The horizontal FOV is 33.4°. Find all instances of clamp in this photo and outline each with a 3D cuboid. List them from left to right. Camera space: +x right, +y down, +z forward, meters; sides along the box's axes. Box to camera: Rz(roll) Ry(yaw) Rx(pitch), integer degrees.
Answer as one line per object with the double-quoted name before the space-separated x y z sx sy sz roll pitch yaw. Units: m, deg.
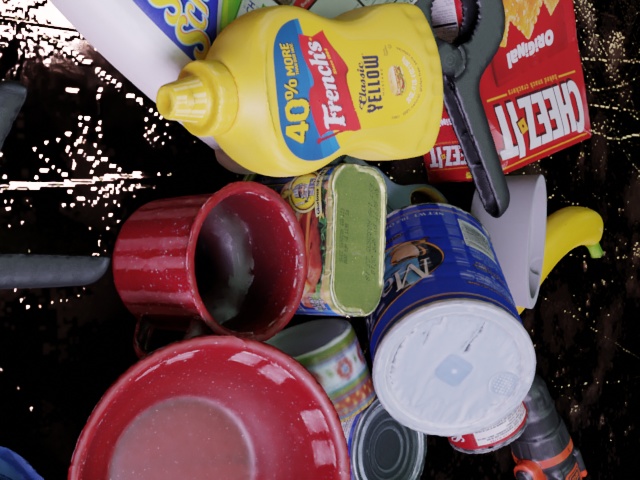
"clamp" -0.183 0.011 0.542 0.171 0.039 0.120 -48 116 -31
"clamp" 0.092 -0.121 0.770 0.164 0.036 0.210 18 88 -26

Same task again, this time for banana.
"banana" 0.211 0.012 0.959 0.197 0.037 0.069 -25 106 -44

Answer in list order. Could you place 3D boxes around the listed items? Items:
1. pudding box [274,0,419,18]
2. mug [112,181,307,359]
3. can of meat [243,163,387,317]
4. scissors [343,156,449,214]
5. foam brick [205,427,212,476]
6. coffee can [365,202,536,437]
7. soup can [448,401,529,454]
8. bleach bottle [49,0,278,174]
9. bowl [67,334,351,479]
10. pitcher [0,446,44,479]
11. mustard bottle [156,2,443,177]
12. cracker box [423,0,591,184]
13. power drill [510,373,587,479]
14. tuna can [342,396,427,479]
"pudding box" 0.011 -0.176 0.694 0.090 0.039 0.113 -49 129 4
"mug" -0.072 0.024 0.627 0.093 0.082 0.117 42 60 -37
"can of meat" -0.005 0.001 0.698 0.057 0.084 0.102 5 85 -46
"scissors" 0.038 -0.024 0.794 0.201 0.016 0.096 26 70 -43
"foam brick" -0.069 0.149 0.649 0.052 0.051 0.078 10 81 -47
"coffee can" 0.081 0.050 0.727 0.102 0.103 0.140 60 11 -26
"soup can" 0.115 0.106 0.833 0.068 0.069 0.102 -42 118 -39
"bleach bottle" -0.106 -0.142 0.613 0.250 0.068 0.102 35 65 -38
"bowl" -0.065 0.132 0.582 0.161 0.055 0.162 2 85 -28
"pitcher" -0.145 0.229 0.520 0.149 0.145 0.242 -40 123 -13
"mustard bottle" -0.011 -0.086 0.614 0.191 0.058 0.096 -12 101 -41
"cracker box" 0.143 -0.168 0.868 0.163 0.072 0.214 -23 106 -44
"power drill" 0.159 0.225 0.882 0.187 0.057 0.184 -41 118 -39
"tuna can" 0.040 0.151 0.776 0.085 0.034 0.086 2 87 -46
